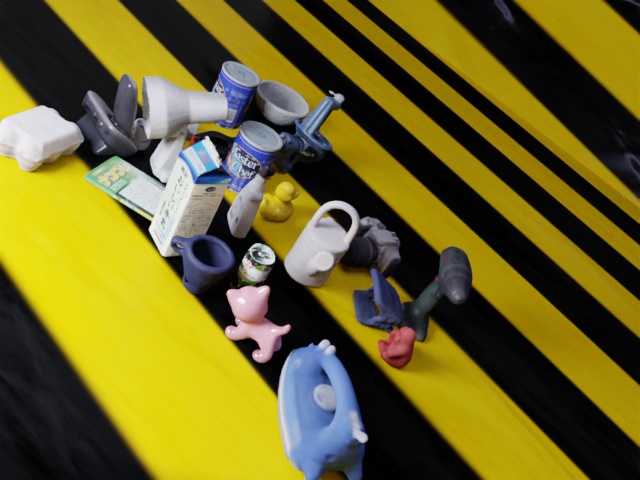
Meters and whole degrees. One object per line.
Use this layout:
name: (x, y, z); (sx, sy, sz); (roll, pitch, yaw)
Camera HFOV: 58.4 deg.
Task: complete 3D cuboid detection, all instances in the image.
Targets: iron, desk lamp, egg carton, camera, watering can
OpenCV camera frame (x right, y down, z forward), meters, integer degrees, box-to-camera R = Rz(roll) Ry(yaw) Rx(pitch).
iron: (0.009, 0.251, 0.925); (0.119, 0.141, 0.258); (11, 41, -29)
desk lamp: (-0.290, -0.228, 1.198); (0.204, 0.213, 0.117); (6, 43, -34)
egg carton: (-0.533, -0.195, 1.088); (0.107, 0.069, 0.150); (34, 35, 1)
camera: (0.107, 0.009, 1.331); (0.137, 0.100, 0.143); (2, 46, -37)
watering can: (0.013, 0.005, 1.178); (0.101, 0.194, 0.172); (12, 40, -28)

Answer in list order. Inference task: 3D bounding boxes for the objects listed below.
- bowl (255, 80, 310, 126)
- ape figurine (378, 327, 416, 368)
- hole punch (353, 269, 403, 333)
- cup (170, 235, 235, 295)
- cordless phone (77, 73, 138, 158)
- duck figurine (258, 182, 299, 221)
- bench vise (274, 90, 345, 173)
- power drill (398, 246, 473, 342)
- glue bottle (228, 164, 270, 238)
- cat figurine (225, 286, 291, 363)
bowl: (-0.118, -0.380, 1.640); (0.168, 0.074, 0.167); (22, 36, -17)
ape figurine: (0.159, 0.207, 1.142); (0.076, 0.092, 0.078); (45, 36, 16)
hole punch: (0.134, 0.127, 1.219); (0.101, 0.091, 0.108); (19, 37, -20)
cup: (-0.222, 0.047, 1.026); (0.118, 0.095, 0.091); (26, 35, -11)
cordless phone: (-0.420, -0.277, 1.176); (0.094, 0.185, 0.147); (-15, 57, -47)
duck figurine: (-0.092, -0.096, 1.309); (0.105, 0.086, 0.077); (-7, 51, -43)
bench vise: (-0.023, -0.271, 1.459); (0.121, 0.219, 0.208); (37, 35, 6)
power drill: (0.253, 0.118, 1.223); (0.075, 0.208, 0.230); (31, 35, -3)
glue bottle: (-0.142, -0.087, 1.183); (0.037, 0.173, 0.078); (11, 41, -29)
cat figurine: (-0.108, 0.133, 0.994); (0.128, 0.117, 0.067); (36, 35, 4)
